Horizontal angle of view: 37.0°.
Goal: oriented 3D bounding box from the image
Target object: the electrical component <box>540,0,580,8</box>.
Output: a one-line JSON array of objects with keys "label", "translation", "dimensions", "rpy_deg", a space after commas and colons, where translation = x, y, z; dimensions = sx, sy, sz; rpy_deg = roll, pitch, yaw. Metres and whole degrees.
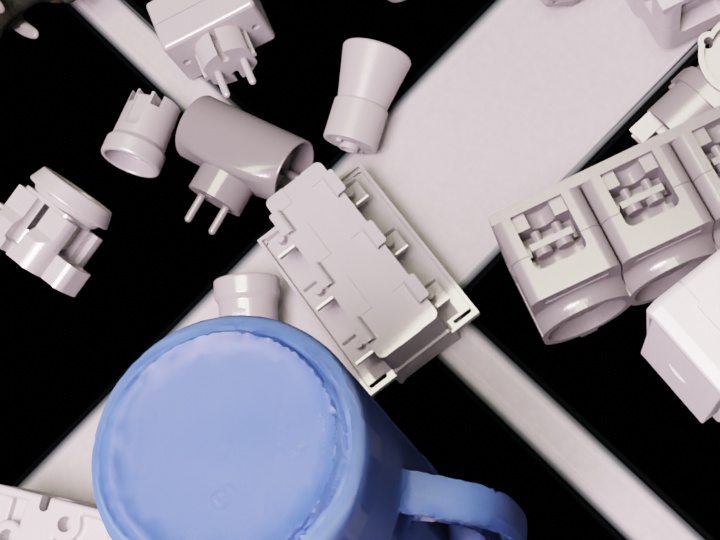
[{"label": "electrical component", "translation": [0.120, -0.197, 0.663], "dimensions": [0.043, 0.043, 0.062], "rpy_deg": [-22, 69, 7]}]

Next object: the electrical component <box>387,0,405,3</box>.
[{"label": "electrical component", "translation": [0.028, -0.216, 0.663], "dimensions": [0.064, 0.099, 0.099], "rpy_deg": [25, 81, 26]}]

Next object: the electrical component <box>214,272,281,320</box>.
[{"label": "electrical component", "translation": [-0.067, 0.028, 0.647], "dimensions": [0.040, 0.040, 0.046], "rpy_deg": [-7, 78, 12]}]

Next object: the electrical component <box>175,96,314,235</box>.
[{"label": "electrical component", "translation": [-0.081, -0.060, 0.673], "dimensions": [0.077, 0.043, 0.079], "rpy_deg": [27, 82, 20]}]

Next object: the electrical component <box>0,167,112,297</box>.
[{"label": "electrical component", "translation": [-0.196, -0.028, 0.687], "dimensions": [0.078, 0.058, 0.057], "rpy_deg": [35, 87, 21]}]

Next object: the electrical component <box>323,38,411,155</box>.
[{"label": "electrical component", "translation": [0.002, -0.105, 0.668], "dimensions": [0.044, 0.044, 0.065], "rpy_deg": [14, 83, 18]}]

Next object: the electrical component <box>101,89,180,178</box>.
[{"label": "electrical component", "translation": [-0.141, -0.089, 0.701], "dimensions": [0.040, 0.040, 0.046], "rpy_deg": [14, 72, 18]}]

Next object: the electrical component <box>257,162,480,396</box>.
[{"label": "electrical component", "translation": [0.000, 0.000, 0.624], "dimensions": [0.079, 0.063, 0.121], "rpy_deg": [-38, 69, 1]}]

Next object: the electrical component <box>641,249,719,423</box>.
[{"label": "electrical component", "translation": [0.183, 0.035, 0.549], "dimensions": [0.061, 0.096, 0.061], "rpy_deg": [-39, 69, 2]}]

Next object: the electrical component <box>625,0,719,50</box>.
[{"label": "electrical component", "translation": [0.187, -0.237, 0.648], "dimensions": [0.105, 0.060, 0.186], "rpy_deg": [-26, 69, 6]}]

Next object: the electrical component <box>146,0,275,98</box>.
[{"label": "electrical component", "translation": [-0.090, -0.147, 0.700], "dimensions": [0.066, 0.047, 0.076], "rpy_deg": [-26, 69, 6]}]

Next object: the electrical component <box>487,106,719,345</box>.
[{"label": "electrical component", "translation": [0.154, -0.021, 0.577], "dimensions": [0.150, 0.089, 0.061], "rpy_deg": [-26, 69, 6]}]

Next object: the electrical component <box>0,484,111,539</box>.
[{"label": "electrical component", "translation": [-0.174, 0.160, 0.623], "dimensions": [0.095, 0.059, 0.053], "rpy_deg": [9, 77, 17]}]
